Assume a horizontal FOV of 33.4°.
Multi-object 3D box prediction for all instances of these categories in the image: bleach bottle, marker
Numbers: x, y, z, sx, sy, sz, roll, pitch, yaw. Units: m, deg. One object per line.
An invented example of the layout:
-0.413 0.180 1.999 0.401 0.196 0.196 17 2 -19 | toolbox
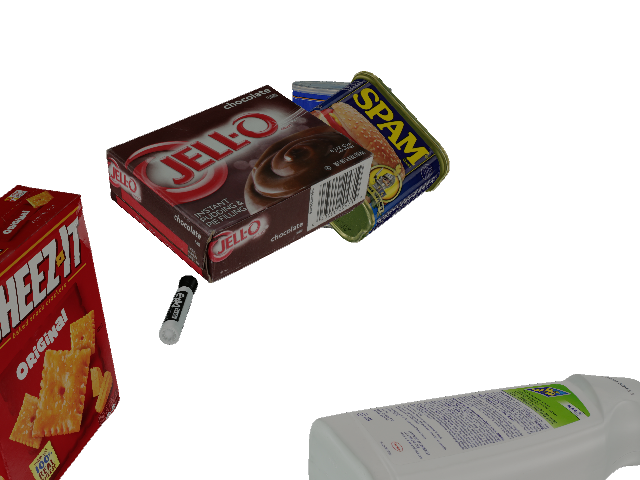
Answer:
0.124 0.129 0.654 0.250 0.068 0.103 -7 22 -22 | bleach bottle
-0.134 0.064 1.021 0.020 0.020 0.121 0 22 3 | marker

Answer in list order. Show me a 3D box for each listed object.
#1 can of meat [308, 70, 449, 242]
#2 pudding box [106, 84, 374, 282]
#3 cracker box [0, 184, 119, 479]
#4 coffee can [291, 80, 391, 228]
0.028 -0.060 0.777 0.083 0.102 0.058 -37 -9 -29 | can of meat
-0.043 -0.034 0.568 0.113 0.039 0.090 -26 49 -34 | pudding box
-0.237 0.088 0.848 0.072 0.214 0.164 7 32 18 | cracker box
0.018 -0.091 1.108 0.103 0.140 0.103 3 12 -1 | coffee can
